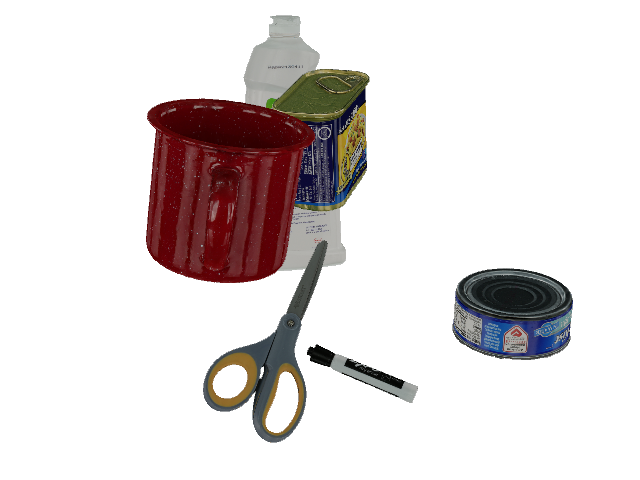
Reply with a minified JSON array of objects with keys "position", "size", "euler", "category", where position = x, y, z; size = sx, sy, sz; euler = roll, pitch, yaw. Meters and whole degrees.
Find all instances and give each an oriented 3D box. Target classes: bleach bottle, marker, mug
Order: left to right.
[{"position":[-0.054,-0.023,0.592],"size":[0.093,0.081,0.117],"euler":[6,22,-8],"category":"mug"},{"position":[-0.026,-0.099,1.077],"size":[0.102,0.251,0.068],"euler":[-6,16,-19],"category":"bleach bottle"},{"position":[0.043,0.138,1.112],"size":[0.121,0.020,0.020],"euler":[22,3,8],"category":"marker"}]

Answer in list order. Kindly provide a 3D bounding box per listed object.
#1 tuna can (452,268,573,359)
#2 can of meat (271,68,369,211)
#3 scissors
[{"position":[0.140,0.052,0.779],"size":[0.086,0.034,0.086],"euler":[0,23,0],"category":"tuna can"},{"position":[0.003,-0.082,0.859],"size":[0.057,0.084,0.102],"euler":[7,29,18],"category":"can of meat"},{"position":[-0.046,0.078,0.928],"size":[0.096,0.201,0.016],"euler":[10,-33,-8],"category":"scissors"}]
